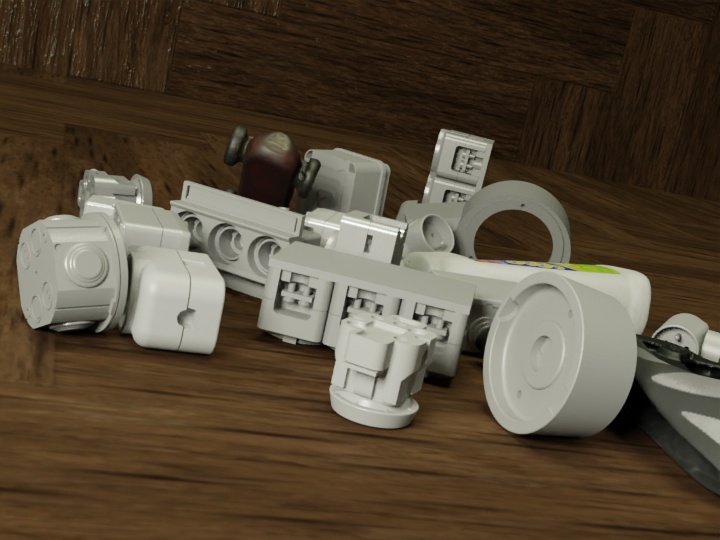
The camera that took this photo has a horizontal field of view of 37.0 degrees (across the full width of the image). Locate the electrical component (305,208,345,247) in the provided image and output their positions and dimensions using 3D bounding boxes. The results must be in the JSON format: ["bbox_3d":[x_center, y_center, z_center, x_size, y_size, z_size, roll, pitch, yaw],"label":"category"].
[{"bbox_3d":[-0.033,-0.020,1.022,0.061,0.061,0.096,14,11,6],"label":"electrical component"}]

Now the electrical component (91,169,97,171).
[{"bbox_3d":[-0.253,-0.078,1.124,0.065,0.044,0.044,10,11,-35],"label":"electrical component"}]

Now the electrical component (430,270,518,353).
[{"bbox_3d":[0.109,0.039,0.918,0.100,0.048,0.100,8,12,-19],"label":"electrical component"}]

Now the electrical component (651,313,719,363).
[{"bbox_3d":[0.310,0.072,0.983,0.079,0.044,0.077,17,12,22],"label":"electrical component"}]

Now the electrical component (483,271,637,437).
[{"bbox_3d":[0.137,0.060,0.714,0.060,0.108,0.108,14,10,-25],"label":"electrical component"}]

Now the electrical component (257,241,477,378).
[{"bbox_3d":[0.007,0.031,0.816,0.150,0.061,0.089,14,12,7],"label":"electrical component"}]

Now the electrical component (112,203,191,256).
[{"bbox_3d":[-0.163,-0.010,0.833,0.061,0.061,0.096,8,12,-19],"label":"electrical component"}]

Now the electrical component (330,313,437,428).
[{"bbox_3d":[0.013,0.064,0.676,0.058,0.057,0.078,17,12,21],"label":"electrical component"}]

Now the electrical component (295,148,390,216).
[{"bbox_3d":[-0.020,-0.067,1.132,0.078,0.113,0.057,22,18,39],"label":"electrical component"}]

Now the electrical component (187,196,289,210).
[{"bbox_3d":[-0.123,-0.035,1.013,0.096,0.061,0.062,11,7,26],"label":"electrical component"}]

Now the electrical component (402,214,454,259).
[{"bbox_3d":[0.042,-0.014,1.060,0.077,0.044,0.079,-30,5,45],"label":"electrical component"}]

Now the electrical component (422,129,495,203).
[{"bbox_3d":[0.106,-0.083,1.249,0.062,0.150,0.089,15,12,6],"label":"electrical component"}]

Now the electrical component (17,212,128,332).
[{"bbox_3d":[-0.189,0.002,0.708,0.051,0.080,0.080,-3,19,-37],"label":"electrical component"}]

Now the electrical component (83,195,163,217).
[{"bbox_3d":[-0.207,-0.030,0.923,0.066,0.047,0.076,11,12,-8],"label":"electrical component"}]

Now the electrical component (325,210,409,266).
[{"bbox_3d":[0.000,0.000,0.888,0.056,0.089,0.050,15,12,11],"label":"electrical component"}]

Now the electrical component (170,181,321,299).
[{"bbox_3d":[-0.100,-0.025,0.929,0.121,0.078,0.063,17,14,25],"label":"electrical component"}]

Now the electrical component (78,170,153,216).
[{"bbox_3d":[-0.236,-0.065,1.040,0.057,0.058,0.078,3,14,-28],"label":"electrical component"}]

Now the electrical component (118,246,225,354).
[{"bbox_3d":[-0.133,0.019,0.745,0.059,0.053,0.095,8,12,-19],"label":"electrical component"}]
